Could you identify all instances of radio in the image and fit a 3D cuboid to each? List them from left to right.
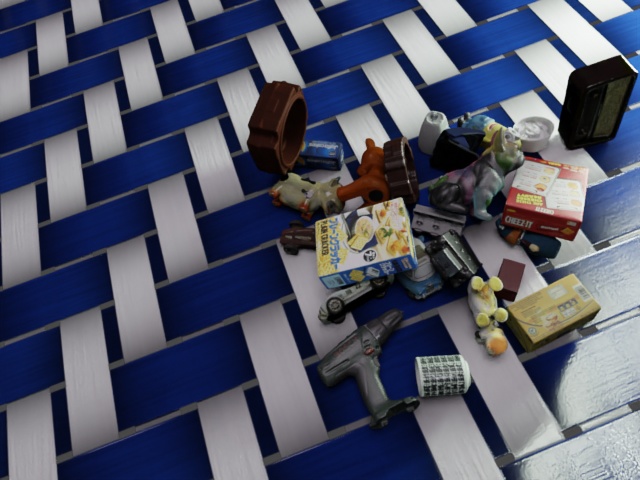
[{"bbox_3d":[0.675,-0.330,1.325,0.131,0.229,0.073,-16,54,4],"label":"radio"}]

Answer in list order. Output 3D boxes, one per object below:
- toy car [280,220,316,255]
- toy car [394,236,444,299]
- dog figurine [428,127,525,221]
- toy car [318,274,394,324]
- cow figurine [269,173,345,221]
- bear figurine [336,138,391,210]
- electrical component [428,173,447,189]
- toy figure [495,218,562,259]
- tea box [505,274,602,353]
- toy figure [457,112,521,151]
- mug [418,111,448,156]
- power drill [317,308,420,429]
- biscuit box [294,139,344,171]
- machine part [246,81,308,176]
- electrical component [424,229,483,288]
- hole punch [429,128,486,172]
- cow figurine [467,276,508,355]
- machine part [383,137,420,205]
[{"bbox_3d":[-0.003,-0.004,1.341,0.202,0.053,0.089,7,64,12],"label":"toy car"},{"bbox_3d":[0.214,0.051,1.242,0.109,0.102,0.162,-26,57,-6],"label":"toy car"},{"bbox_3d":[0.370,-0.162,1.267,0.192,0.108,0.219,16,95,10],"label":"dog figurine"},{"bbox_3d":[0.082,0.127,1.233,0.202,0.073,0.056,-29,62,-9],"label":"toy car"},{"bbox_3d":[-0.021,-0.119,1.398,0.195,0.085,0.127,23,72,22],"label":"cow figurine"},{"bbox_3d":[0.121,-0.162,1.384,0.132,0.120,0.196,-30,35,23],"label":"bear figurine"},{"bbox_3d":[0.336,-0.126,1.363,0.078,0.045,0.102,-37,60,-15],"label":"electrical component"},{"bbox_3d":[0.481,-0.005,1.258,0.155,0.064,0.057,27,103,28],"label":"toy figure"},{"bbox_3d":[0.494,0.157,1.150,0.170,0.068,0.098,-24,58,-5],"label":"tea box"},{"bbox_3d":[0.447,-0.273,1.415,0.180,0.089,0.082,36,83,35],"label":"toy figure"},{"bbox_3d":[0.313,-0.283,1.426,0.110,0.107,0.081,26,68,24],"label":"mug"},{"bbox_3d":[0.124,0.273,1.135,0.232,0.086,0.207,-29,63,-7],"label":"power drill"},{"bbox_3d":[-0.037,-0.238,1.481,0.203,0.062,0.059,7,62,14],"label":"biscuit box"},{"bbox_3d":[-0.102,-0.282,1.365,0.087,0.201,0.201,14,70,12],"label":"machine part"},{"bbox_3d":[0.298,0.041,1.202,0.115,0.134,0.058,50,118,9],"label":"electrical component"},{"bbox_3d":[0.354,-0.234,1.380,0.116,0.142,0.092,26,67,7],"label":"hole punch"},{"bbox_3d":[0.359,0.165,1.164,0.068,0.098,0.167,-5,77,0],"label":"cow figurine"},{"bbox_3d":[0.201,-0.170,1.334,0.056,0.179,0.179,-10,57,18],"label":"machine part"}]
